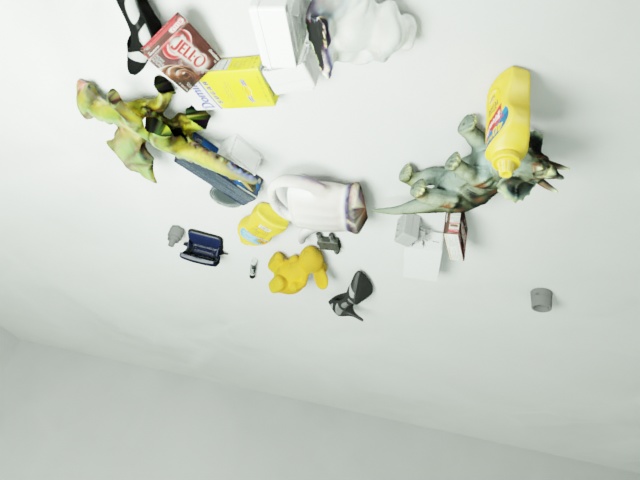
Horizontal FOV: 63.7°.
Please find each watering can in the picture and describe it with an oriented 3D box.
[{"bbox_3d":[0.004,-0.061,1.213,0.224,0.106,0.341,6,159,14],"label":"watering can"}]

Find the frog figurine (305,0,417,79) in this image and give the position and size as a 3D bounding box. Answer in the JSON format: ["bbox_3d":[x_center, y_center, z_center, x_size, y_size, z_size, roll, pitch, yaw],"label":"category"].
[{"bbox_3d":[0.064,-0.328,0.781,0.160,0.125,0.134,-22,138,-9],"label":"frog figurine"}]

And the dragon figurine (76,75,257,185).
[{"bbox_3d":[-0.342,-0.201,1.084,0.408,0.125,0.239,41,144,-13],"label":"dragon figurine"}]
